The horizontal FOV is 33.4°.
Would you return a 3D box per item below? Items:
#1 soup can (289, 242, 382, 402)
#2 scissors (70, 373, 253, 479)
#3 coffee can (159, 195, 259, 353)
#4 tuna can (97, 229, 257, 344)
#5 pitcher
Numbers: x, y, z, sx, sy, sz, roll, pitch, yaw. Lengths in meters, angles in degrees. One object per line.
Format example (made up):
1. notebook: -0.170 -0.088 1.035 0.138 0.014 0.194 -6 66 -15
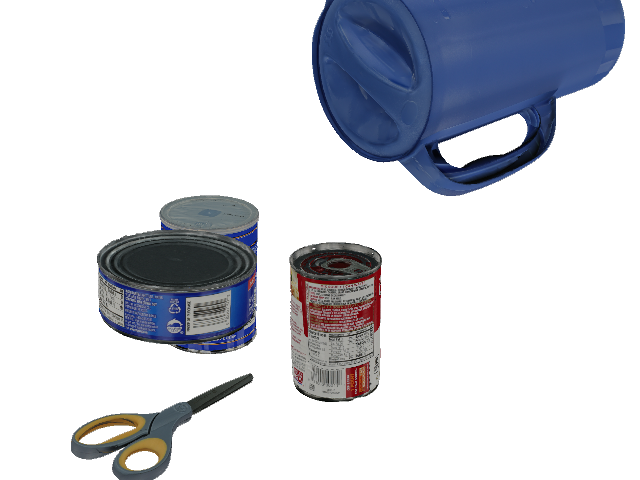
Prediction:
1. soup can: 0.012 0.061 0.794 0.068 0.102 0.068 -1 20 0
2. scissors: -0.124 0.169 0.967 0.201 0.016 0.096 -11 33 -33
3. coffee can: -0.117 0.035 1.129 0.103 0.140 0.103 2 22 -1
4. tuna can: -0.078 0.024 0.580 0.086 0.034 0.086 3 20 -1
5. pitcher: 0.127 -0.141 0.831 0.242 0.149 0.145 -18 34 -34
